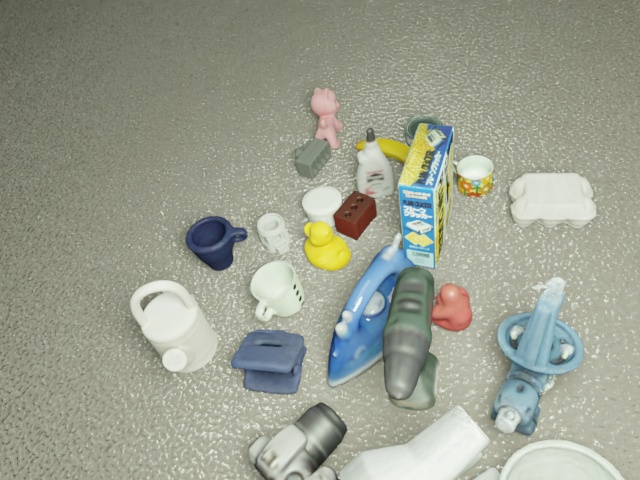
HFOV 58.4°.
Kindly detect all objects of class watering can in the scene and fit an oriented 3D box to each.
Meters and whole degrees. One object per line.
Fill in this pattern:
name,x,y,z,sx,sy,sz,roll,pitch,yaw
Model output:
watering can,-0.243,0.140,0.956,0.101,0.194,0.172,-36,52,-17

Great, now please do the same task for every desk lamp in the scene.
desk lamp,0.138,0.303,0.726,0.203,0.214,0.117,-31,51,-14

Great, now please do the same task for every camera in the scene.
camera,-0.016,0.310,0.827,0.142,0.101,0.137,33,64,33

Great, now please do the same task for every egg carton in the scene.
egg carton,0.434,-0.074,1.076,0.150,0.069,0.107,0,51,12

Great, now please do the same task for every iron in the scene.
iron,0.080,0.111,0.947,0.118,0.142,0.259,22,58,27

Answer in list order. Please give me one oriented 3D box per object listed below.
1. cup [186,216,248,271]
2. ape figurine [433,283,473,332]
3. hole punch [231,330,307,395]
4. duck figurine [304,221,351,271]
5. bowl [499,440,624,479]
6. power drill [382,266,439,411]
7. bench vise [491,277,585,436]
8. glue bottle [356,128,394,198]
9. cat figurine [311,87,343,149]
cup,-0.191,0.013,1.118,0.117,0.095,0.091,-8,49,5
ape figurine,0.219,0.106,0.955,0.078,0.092,0.076,-24,50,-8
hole punch,-0.084,0.191,0.948,0.108,0.091,0.101,1,51,13
duck figurine,0.010,0.004,1.089,0.104,0.086,0.078,32,63,32
bowl,0.313,0.352,0.739,0.167,0.075,0.167,-6,50,7
power drill,0.135,0.165,0.845,0.075,0.209,0.229,2,51,14
bench vise,0.309,0.166,0.800,0.121,0.220,0.207,5,52,16
glue bottle,0.106,-0.154,1.144,0.078,0.173,0.037,-13,49,1
cat figurine,0.011,-0.291,1.315,0.067,0.118,0.128,-3,50,10
